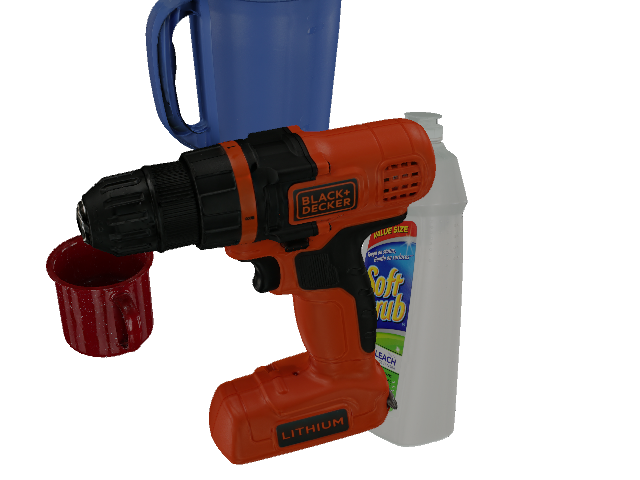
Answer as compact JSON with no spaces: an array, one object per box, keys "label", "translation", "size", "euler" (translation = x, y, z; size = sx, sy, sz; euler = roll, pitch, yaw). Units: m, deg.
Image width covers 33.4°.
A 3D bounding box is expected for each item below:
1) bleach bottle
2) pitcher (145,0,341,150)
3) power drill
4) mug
[{"label":"bleach bottle","translation":[0.066,0.026,0.827],"size":[0.067,0.251,0.103],"euler":[-7,18,-33]},{"label":"pitcher","translation":[-0.058,-0.130,0.935],"size":[0.149,0.243,0.145],"euler":[9,38,8]},{"label":"power drill","translation":[-0.028,0.031,0.571],"size":[0.184,0.188,0.057],"euler":[-11,35,-15]},{"label":"mug","translation":[-0.186,0.055,0.945],"size":[0.093,0.081,0.117],"euler":[-20,38,-29]}]
